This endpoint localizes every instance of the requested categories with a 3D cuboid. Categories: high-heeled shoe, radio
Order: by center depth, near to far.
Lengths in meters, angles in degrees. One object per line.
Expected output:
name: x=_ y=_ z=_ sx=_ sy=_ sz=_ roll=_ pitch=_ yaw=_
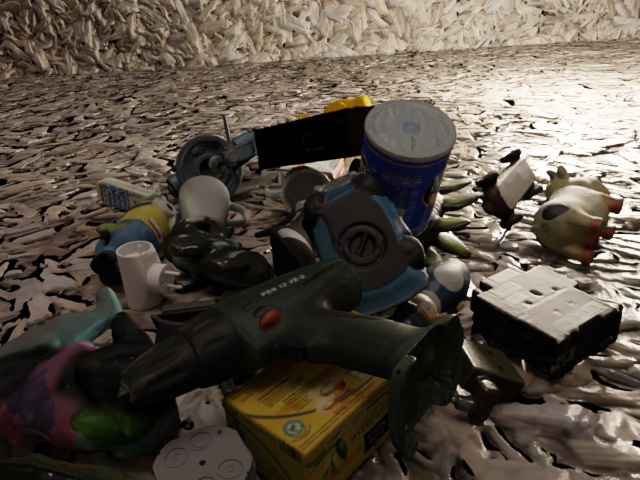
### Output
high-heeled shoe: x=-0.002 y=-0.002 z=0.730 sx=0.145 sy=0.086 sz=0.249 roll=-16 pitch=21 yaw=-16
radio: x=0.010 y=-0.160 z=0.855 sx=0.230 sy=0.073 sz=0.131 roll=-3 pitch=10 yaw=42

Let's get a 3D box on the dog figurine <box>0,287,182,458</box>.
dog figurine: x=-0.253 y=0.145 z=0.455 sx=0.219 sy=0.108 sz=0.192 roll=-25 pitch=37 yaw=-29

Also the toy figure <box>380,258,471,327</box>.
toy figure: x=0.122 y=0.070 z=0.613 sx=0.064 sy=0.057 sz=0.154 roll=15 pitch=32 yaw=32

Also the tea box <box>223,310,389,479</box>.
tea box: x=0.012 y=0.139 z=0.475 sx=0.098 sy=0.068 sz=0.169 roll=19 pitch=35 yaw=40

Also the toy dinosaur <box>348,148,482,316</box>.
toy dinosaur: x=0.133 y=-0.050 z=0.809 sx=0.199 sy=0.104 sz=0.471 roll=10 pitch=38 yaw=8

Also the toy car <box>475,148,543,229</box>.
toy car: x=0.309 y=-0.087 z=0.877 sx=0.053 sy=0.089 sz=0.202 roll=-33 pitch=3 yaw=40

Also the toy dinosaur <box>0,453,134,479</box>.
toy dinosaur: x=-0.167 y=0.177 z=0.284 sx=0.405 sy=0.191 sz=0.131 roll=-5 pitch=29 yaw=-2

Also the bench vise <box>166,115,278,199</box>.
bench vise: x=-0.163 y=-0.143 z=0.963 sx=0.224 sy=0.128 sz=0.241 roll=-23 pitch=9 yaw=-21

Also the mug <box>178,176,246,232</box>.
mug: x=-0.171 y=-0.039 z=0.848 sx=0.109 sy=0.080 sz=0.107 roll=16 pitch=29 yaw=-20

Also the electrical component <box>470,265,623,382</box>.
electrical component: x=0.233 y=0.081 z=0.582 sx=0.115 sy=0.058 sz=0.134 roll=-16 pitch=29 yaw=-28

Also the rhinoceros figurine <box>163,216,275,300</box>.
rhinoceros figurine: x=-0.143 y=0.021 z=0.719 sx=0.191 sy=0.073 sz=0.112 roll=22 pitch=37 yaw=38

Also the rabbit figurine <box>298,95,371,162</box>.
rabbit figurine: x=0.031 y=-0.233 z=1.168 sx=0.162 sy=0.121 sz=0.173 roll=9 pitch=47 yaw=9

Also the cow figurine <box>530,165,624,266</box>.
cow figurine: x=0.372 y=-0.044 z=0.796 sx=0.127 sy=0.085 sz=0.195 roll=25 pitch=38 yaw=32

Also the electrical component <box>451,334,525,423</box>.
electrical component: x=0.146 y=0.127 z=0.519 sx=0.078 sy=0.045 sz=0.102 roll=18 pitch=22 yaw=-24

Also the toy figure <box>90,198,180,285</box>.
toy figure: x=-0.266 y=-0.003 z=0.771 sx=0.089 sy=0.082 sz=0.180 roll=5 pitch=30 yaw=11

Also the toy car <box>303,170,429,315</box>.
toy car: x=0.047 y=0.010 z=0.604 sx=0.109 sy=0.102 sz=0.162 roll=-26 pitch=70 yaw=-2

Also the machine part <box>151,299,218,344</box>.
machine part: x=-0.149 y=0.106 z=0.591 sx=0.084 sy=0.039 sz=0.139 roll=1 pitch=25 yaw=-4

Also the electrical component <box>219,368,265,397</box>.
electrical component: x=-0.084 y=0.128 z=0.558 sx=0.063 sy=0.021 sz=0.094 roll=-13 pitch=29 yaw=-18

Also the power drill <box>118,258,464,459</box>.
power drill: x=-0.008 y=0.091 z=0.421 sx=0.208 sy=0.085 sz=0.232 roll=6 pitch=23 yaw=39
